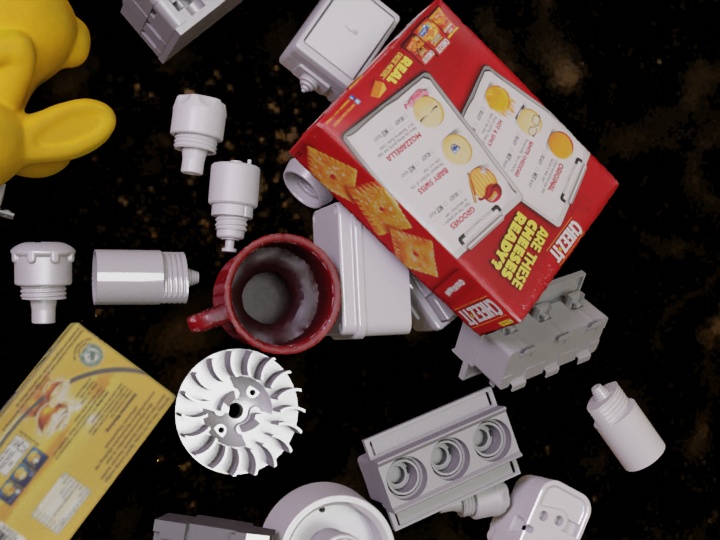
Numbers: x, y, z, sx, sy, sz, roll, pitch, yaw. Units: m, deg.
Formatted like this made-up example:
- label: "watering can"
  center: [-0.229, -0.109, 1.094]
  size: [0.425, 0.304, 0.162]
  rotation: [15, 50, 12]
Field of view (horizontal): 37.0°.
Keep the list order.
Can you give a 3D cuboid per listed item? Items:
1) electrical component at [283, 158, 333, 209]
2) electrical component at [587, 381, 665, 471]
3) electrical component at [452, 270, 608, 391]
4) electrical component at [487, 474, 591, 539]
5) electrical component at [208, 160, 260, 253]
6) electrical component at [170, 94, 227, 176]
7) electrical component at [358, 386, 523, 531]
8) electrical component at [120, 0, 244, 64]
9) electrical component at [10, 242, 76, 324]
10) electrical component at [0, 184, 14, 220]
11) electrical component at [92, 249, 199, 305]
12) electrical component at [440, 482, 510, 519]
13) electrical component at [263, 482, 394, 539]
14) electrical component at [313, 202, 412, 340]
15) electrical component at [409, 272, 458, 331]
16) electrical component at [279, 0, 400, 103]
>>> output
- label: "electrical component"
  center: [-0.031, -0.084, 0.900]
  size: [0.066, 0.048, 0.055]
  rotation: [48, 66, -10]
- label: "electrical component"
  center: [0.237, 0.138, 0.977]
  size: [0.043, 0.043, 0.081]
  rotation: [-39, 99, -17]
- label: "electrical component"
  center: [0.148, 0.054, 0.919]
  size: [0.121, 0.063, 0.078]
  rotation: [-16, 134, -34]
- label: "electrical component"
  center: [0.151, 0.229, 0.932]
  size: [0.054, 0.059, 0.095]
  rotation: [30, 77, -15]
- label: "electrical component"
  center: [-0.103, -0.053, 0.875]
  size: [0.040, 0.040, 0.078]
  rotation: [6, 85, -19]
- label: "electrical component"
  center: [-0.132, -0.108, 0.867]
  size: [0.043, 0.043, 0.062]
  rotation: [8, 85, -18]
- label: "electrical component"
  center: [0.065, 0.156, 0.906]
  size: [0.121, 0.063, 0.078]
  rotation: [-20, 93, -19]
- label: "electrical component"
  center: [-0.115, -0.243, 0.858]
  size: [0.150, 0.089, 0.061]
  rotation: [-43, 100, -17]
- label: "electrical component"
  center: [-0.242, 0.010, 0.821]
  size: [0.048, 0.048, 0.062]
  rotation: [0, 93, -19]
- label: "electrical component"
  center: [-0.296, -0.040, 0.805]
  size: [0.066, 0.048, 0.055]
  rotation: [16, 74, -17]
- label: "electrical component"
  center: [-0.168, 0.006, 0.847]
  size: [0.081, 0.043, 0.043]
  rotation: [0, 86, -19]
- label: "electrical component"
  center: [0.096, 0.199, 0.929]
  size: [0.061, 0.035, 0.035]
  rotation: [-7, 89, -17]
- label: "electrical component"
  center: [-0.023, 0.230, 0.872]
  size: [0.108, 0.060, 0.108]
  rotation: [1, 86, -19]
- label: "electrical component"
  center: [0.000, 0.000, 0.886]
  size: [0.057, 0.078, 0.113]
  rotation: [-2, 87, -19]
- label: "electrical component"
  center: [0.067, 0.009, 0.918]
  size: [0.096, 0.061, 0.061]
  rotation: [-37, 98, -18]
- label: "electrical component"
  center: [-0.020, -0.189, 0.902]
  size: [0.062, 0.061, 0.096]
  rotation: [36, 76, -13]
